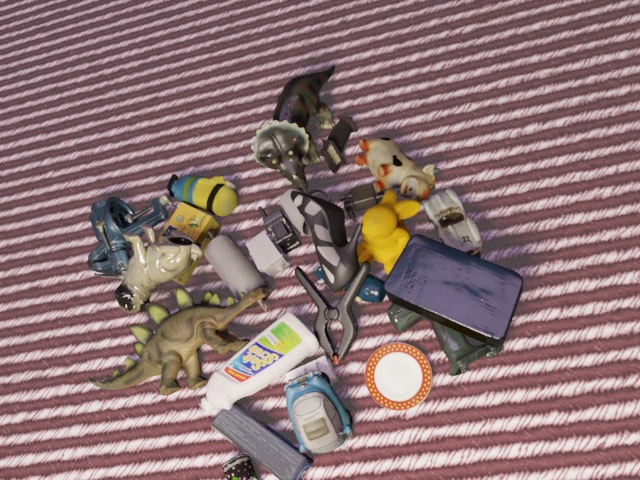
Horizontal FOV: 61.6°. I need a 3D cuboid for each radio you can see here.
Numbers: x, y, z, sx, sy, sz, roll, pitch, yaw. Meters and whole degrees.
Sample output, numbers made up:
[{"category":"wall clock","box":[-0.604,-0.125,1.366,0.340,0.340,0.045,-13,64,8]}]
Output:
[{"category":"radio","box":[0.245,0.089,0.986,0.230,0.073,0.131,23,77,22]}]

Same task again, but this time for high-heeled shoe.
[{"category":"high-heeled shoe","box":[-0.002,-0.003,1.095,0.249,0.086,0.145,33,105,45]}]

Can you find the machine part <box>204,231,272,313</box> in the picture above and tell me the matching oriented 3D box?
[{"category":"machine part","box":[-0.184,0.069,1.193,0.079,0.079,0.243,-41,64,-4]}]

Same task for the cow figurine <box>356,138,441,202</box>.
[{"category":"cow figurine","box":[0.176,-0.153,1.181,0.127,0.085,0.195,-16,49,-19]}]

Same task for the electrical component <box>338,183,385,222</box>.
[{"category":"electrical component","box":[0.098,-0.084,1.203,0.102,0.045,0.078,-19,35,4]}]

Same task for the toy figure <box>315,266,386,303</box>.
[{"category":"toy figure","box":[0.062,0.090,1.126,0.155,0.057,0.064,16,37,25]}]

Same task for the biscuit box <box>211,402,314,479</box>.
[{"category":"biscuit box","box":[-0.112,0.393,1.042,0.203,0.059,0.063,28,76,25]}]

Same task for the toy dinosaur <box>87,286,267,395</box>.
[{"category":"toy dinosaur","box":[-0.309,0.223,1.140,0.471,0.105,0.199,-36,64,9]}]

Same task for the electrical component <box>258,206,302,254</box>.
[{"category":"electrical component","box":[-0.094,-0.034,1.215,0.048,0.074,0.119,-30,60,2]}]

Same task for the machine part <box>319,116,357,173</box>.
[{"category":"machine part","box":[0.043,-0.230,1.267,0.039,0.084,0.139,-1,55,43]}]

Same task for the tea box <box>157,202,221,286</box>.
[{"category":"tea box","box":[-0.322,0.008,1.261,0.098,0.068,0.169,23,76,21]}]

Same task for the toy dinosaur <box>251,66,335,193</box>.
[{"category":"toy dinosaur","box":[-0.051,-0.294,1.250,0.131,0.192,0.405,7,71,16]}]

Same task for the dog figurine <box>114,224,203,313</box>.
[{"category":"dog figurine","box":[-0.349,0.079,1.164,0.173,0.121,0.190,16,108,17]}]

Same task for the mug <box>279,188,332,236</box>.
[{"category":"mug","box":[-0.034,-0.079,1.216,0.107,0.080,0.109,37,80,32]}]

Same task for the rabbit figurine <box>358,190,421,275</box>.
[{"category":"rabbit figurine","box":[0.138,-0.020,1.091,0.122,0.173,0.162,30,82,28]}]

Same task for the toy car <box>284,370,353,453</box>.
[{"category":"toy car","box":[-0.002,0.328,0.989,0.109,0.103,0.161,-21,101,1]}]

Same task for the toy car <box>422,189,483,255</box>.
[{"category":"toy car","box":[0.269,-0.039,1.103,0.073,0.056,0.202,-22,41,6]}]

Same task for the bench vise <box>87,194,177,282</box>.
[{"category":"bench vise","box":[-0.452,-0.023,1.281,0.241,0.128,0.224,-29,61,10]}]

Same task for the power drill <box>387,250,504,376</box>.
[{"category":"power drill","box":[0.263,0.140,1.039,0.232,0.086,0.207,-30,67,-2]}]

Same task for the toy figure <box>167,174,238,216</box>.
[{"category":"toy figure","box":[-0.281,-0.108,1.295,0.180,0.082,0.089,9,81,14]}]
